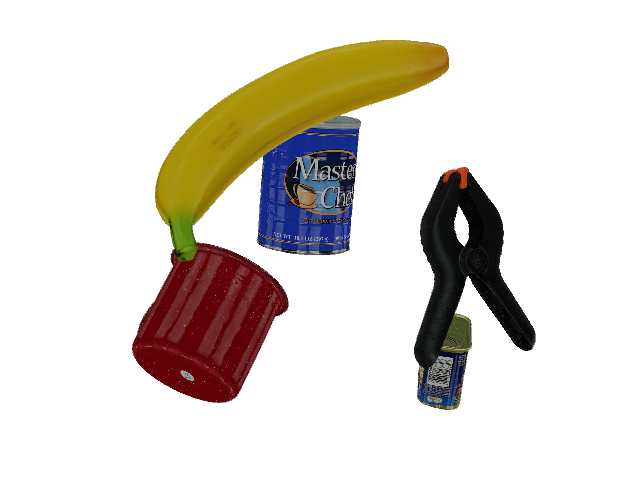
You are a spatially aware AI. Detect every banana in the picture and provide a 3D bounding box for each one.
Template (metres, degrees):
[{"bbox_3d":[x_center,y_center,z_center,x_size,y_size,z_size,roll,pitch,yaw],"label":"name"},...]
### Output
[{"bbox_3d":[-0.019,-0.060,0.567,0.197,0.070,0.037,-39,-24,-23],"label":"banana"}]

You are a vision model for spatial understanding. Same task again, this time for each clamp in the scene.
[{"bbox_3d":[0.117,0.027,0.912,0.120,0.171,0.039,-16,0,-33],"label":"clamp"}]

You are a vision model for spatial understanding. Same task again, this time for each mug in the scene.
[{"bbox_3d":[-0.090,0.061,0.761,0.117,0.081,0.093,-2,-38,41],"label":"mug"}]

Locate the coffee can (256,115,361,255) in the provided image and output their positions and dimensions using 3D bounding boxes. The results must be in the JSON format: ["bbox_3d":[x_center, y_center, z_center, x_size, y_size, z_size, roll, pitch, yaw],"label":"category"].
[{"bbox_3d":[-0.013,-0.064,1.147,0.103,0.140,0.103,4,12,-1],"label":"coffee can"}]

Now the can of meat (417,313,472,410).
[{"bbox_3d":[0.149,0.145,1.293,0.057,0.084,0.102,8,21,4],"label":"can of meat"}]
